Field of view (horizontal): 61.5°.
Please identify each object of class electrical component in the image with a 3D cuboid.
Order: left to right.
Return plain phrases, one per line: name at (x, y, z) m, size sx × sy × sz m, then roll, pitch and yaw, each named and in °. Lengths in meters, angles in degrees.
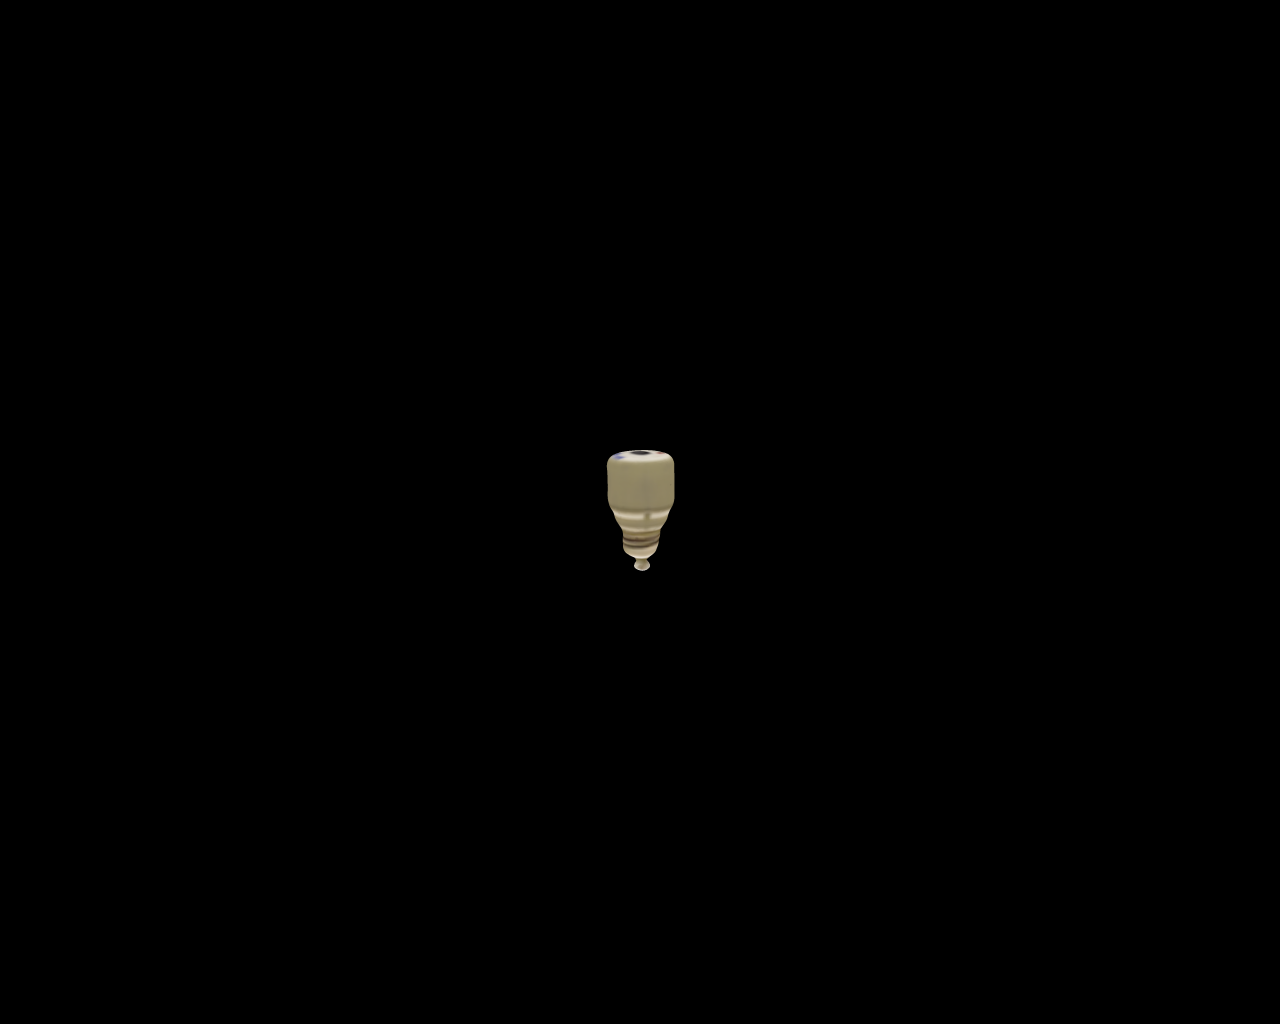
electrical component at (0.001, -0.003, 0.650) m, size 0.040 × 0.078 × 0.040 m, roll 0°, pitch 13°, yaw 0°
